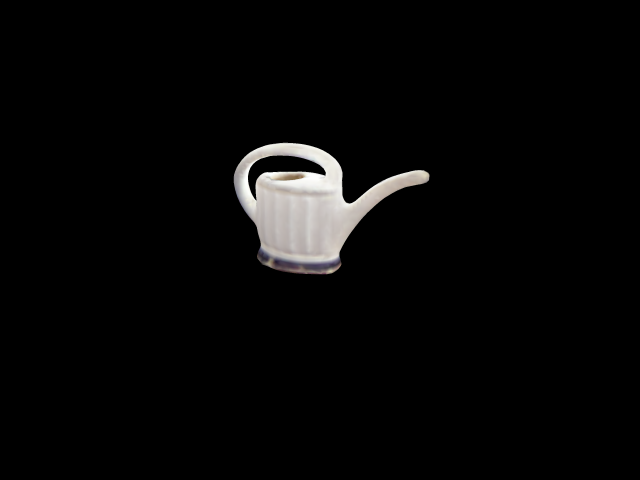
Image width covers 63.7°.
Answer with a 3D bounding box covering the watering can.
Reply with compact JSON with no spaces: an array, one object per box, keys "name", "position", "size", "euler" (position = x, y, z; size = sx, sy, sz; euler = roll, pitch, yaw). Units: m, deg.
[{"name":"watering can","position":[0.003,-0.043,0.850],"size":[0.348,0.221,0.105],"euler":[11,24,26]}]
